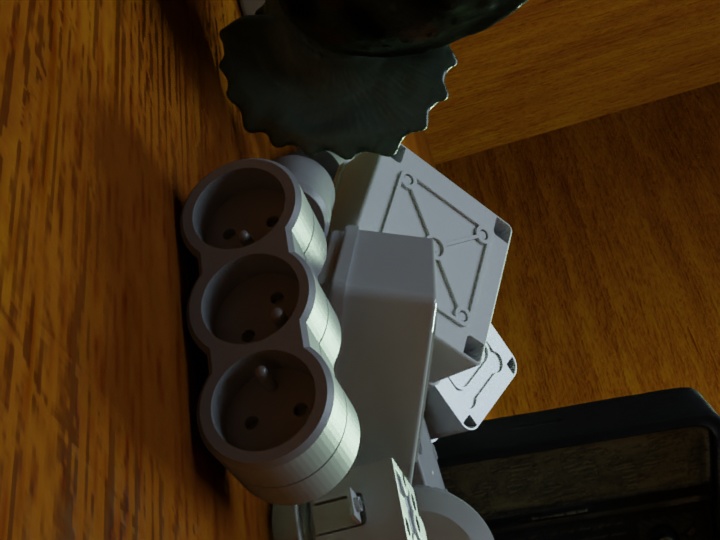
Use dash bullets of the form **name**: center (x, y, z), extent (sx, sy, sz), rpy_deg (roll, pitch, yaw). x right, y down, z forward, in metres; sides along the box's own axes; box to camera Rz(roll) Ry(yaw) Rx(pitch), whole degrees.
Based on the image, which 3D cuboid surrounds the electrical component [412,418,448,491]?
- **electrical component**: center (0.022, 0.128, 0.650), extent (0.099, 0.048, 0.099), rpy_deg (-68, 142, -78)

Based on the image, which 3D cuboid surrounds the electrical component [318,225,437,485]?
- **electrical component**: center (0.005, 0.044, 0.529), extent (0.108, 0.056, 0.108), rpy_deg (-79, 176, -74)

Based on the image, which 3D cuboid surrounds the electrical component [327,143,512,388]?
- **electrical component**: center (0.028, -0.004, 0.642), extent (0.109, 0.056, 0.108), rpy_deg (34, 53, -22)

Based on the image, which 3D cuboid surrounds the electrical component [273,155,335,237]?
- **electrical component**: center (-0.037, -0.032, 0.563), extent (0.055, 0.045, 0.045), rpy_deg (-85, 158, -69)

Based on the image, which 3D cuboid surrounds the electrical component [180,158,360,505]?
- **electrical component**: center (-0.033, 0.029, 0.434), extent (0.073, 0.052, 0.138), rpy_deg (64, 12, -55)

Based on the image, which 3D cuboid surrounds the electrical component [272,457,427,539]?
- **electrical component**: center (-0.005, 0.110, 0.458), extent (0.066, 0.055, 0.048), rpy_deg (63, 14, -58)

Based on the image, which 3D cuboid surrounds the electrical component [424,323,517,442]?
- **electrical component**: center (0.041, 0.050, 0.714), extent (0.113, 0.057, 0.078), rpy_deg (55, 47, -11)

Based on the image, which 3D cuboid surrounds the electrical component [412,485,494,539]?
- **electrical component**: center (0.031, 0.150, 0.553), extent (0.051, 0.080, 0.080), rpy_deg (56, 19, -84)

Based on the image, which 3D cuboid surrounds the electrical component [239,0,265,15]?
- **electrical component**: center (-0.041, -0.194, 0.742), extent (0.066, 0.077, 0.047), rpy_deg (-37, 112, -82)
